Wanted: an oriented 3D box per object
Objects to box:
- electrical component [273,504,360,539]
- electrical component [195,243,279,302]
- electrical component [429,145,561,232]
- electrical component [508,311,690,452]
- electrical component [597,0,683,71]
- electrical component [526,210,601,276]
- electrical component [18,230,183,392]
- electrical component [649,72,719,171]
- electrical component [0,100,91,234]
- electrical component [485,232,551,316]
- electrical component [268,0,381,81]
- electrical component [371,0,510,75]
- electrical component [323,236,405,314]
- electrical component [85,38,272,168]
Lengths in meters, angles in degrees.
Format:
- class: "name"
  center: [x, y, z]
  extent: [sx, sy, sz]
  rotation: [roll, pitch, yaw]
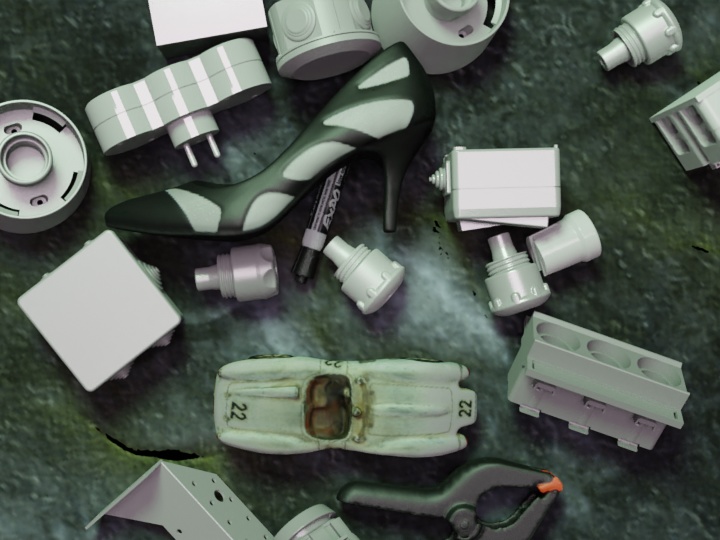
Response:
- class: "electrical component"
  center: [-0.030, 0.215, 0.812]
  extent: [0.058, 0.078, 0.057]
  rotation: [-27, 62, -29]
- class: "electrical component"
  center: [-0.095, 0.003, 0.825]
  extent: [0.062, 0.043, 0.043]
  rotation: [-8, 90, -1]
- class: "electrical component"
  center: [0.101, -0.061, 0.824]
  extent: [0.096, 0.062, 0.061]
  rotation: [-2, 90, -2]
- class: "electrical component"
  center: [0.178, 0.087, 0.822]
  extent: [0.121, 0.078, 0.063]
  rotation: [19, 118, -2]
- class: "electrical component"
  center: [0.216, -0.178, 0.839]
  extent: [0.062, 0.048, 0.048]
  rotation: [-31, 91, 4]
- class: "electrical component"
  center: [0.158, -0.020, 0.835]
  extent: [0.046, 0.040, 0.040]
  rotation: [-24, 91, -5]
- class: "electrical component"
  center: [-0.194, 0.030, 0.817]
  extent: [0.100, 0.048, 0.099]
  rotation: [-38, 91, -2]
- class: "electrical component"
  center: [0.327, -0.147, 0.812]
  extent: [0.186, 0.105, 0.060]
  rotation: [-34, 91, -2]
- class: "electrical component"
  center: [-0.256, -0.079, 0.820]
  extent: [0.099, 0.064, 0.099]
  rotation: [1, 85, -15]
- class: "electrical component"
  center: [0.117, 0.002, 0.833]
  extent: [0.048, 0.048, 0.062]
  rotation: [-18, 85, -2]
- class: "electrical component"
  center: [-0.028, -0.178, 0.811]
  extent: [0.080, 0.080, 0.051]
  rotation: [-15, 85, -2]
- class: "electrical component"
  center: [0.064, -0.207, 0.834]
  extent: [0.099, 0.064, 0.099]
  rotation: [2, 82, -14]
- class: "electrical component"
  center: [0.000, 0.000, 0.829]
  extent: [0.062, 0.048, 0.048]
  rotation: [41, 88, 5]
- class: "electrical component"
  center: [-0.131, -0.116, 0.819]
  extent: [0.138, 0.052, 0.073]
  rotation: [-23, 91, -2]
